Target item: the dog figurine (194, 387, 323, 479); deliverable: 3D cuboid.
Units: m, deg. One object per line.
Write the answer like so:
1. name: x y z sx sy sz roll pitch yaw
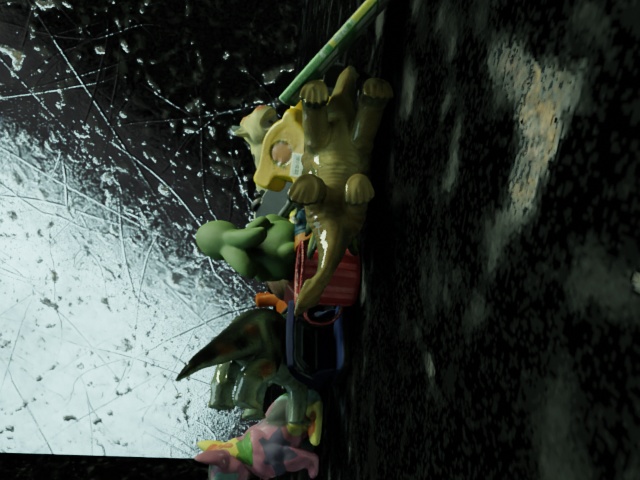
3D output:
1. dog figurine: -0.109 0.353 0.956 0.108 0.219 0.191 179 95 -80

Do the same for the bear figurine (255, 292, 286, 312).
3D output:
1. bear figurine: -0.079 0.187 1.219 0.196 0.132 0.120 -93 -15 -72

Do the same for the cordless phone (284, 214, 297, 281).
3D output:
1. cordless phone: -0.001 -0.003 0.957 0.184 0.089 0.146 129 145 -58

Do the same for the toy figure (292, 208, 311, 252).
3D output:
1. toy figure: -0.007 0.019 0.847 0.058 0.064 0.154 -38 56 22

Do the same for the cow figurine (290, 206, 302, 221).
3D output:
1. cow figurine: -0.031 0.013 1.103 0.068 0.098 0.167 -35 49 36

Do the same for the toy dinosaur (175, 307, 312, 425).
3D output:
1. toy dinosaur: -0.086 0.173 0.826 0.404 0.131 0.192 63 -152 -60

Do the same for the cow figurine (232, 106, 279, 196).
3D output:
1. cow figurine: -0.100 -0.172 1.068 0.085 0.127 0.194 -47 -38 -47

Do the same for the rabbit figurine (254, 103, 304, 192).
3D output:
1. rabbit figurine: -0.018 -0.148 0.878 0.173 0.122 0.162 -3 -86 -58

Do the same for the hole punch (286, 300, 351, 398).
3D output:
1. hole punch: -0.006 0.155 0.798 0.115 0.092 0.142 99 169 -57

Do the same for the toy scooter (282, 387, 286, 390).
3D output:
1. toy scooter: -0.044 0.254 1.087 0.135 0.075 0.183 -125 35 -81

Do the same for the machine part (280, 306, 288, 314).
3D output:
1. machine part: -0.045 0.126 1.045 0.139 0.039 0.084 -39 -11 -26

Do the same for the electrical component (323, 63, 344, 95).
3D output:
1. electrical component: 0.018 -0.239 0.916 0.119 0.075 0.048 109 165 -52

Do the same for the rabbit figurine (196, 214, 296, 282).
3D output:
1. rabbit figurine: -0.123 0.018 0.903 0.159 0.170 0.121 -145 65 -71

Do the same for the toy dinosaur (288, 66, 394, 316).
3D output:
1. toy dinosaur: 0.022 -0.107 0.681 0.198 0.105 0.471 98 -176 -56

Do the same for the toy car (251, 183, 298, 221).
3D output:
1. toy car: -0.073 -0.078 1.009 0.073 0.056 0.201 62 140 19
